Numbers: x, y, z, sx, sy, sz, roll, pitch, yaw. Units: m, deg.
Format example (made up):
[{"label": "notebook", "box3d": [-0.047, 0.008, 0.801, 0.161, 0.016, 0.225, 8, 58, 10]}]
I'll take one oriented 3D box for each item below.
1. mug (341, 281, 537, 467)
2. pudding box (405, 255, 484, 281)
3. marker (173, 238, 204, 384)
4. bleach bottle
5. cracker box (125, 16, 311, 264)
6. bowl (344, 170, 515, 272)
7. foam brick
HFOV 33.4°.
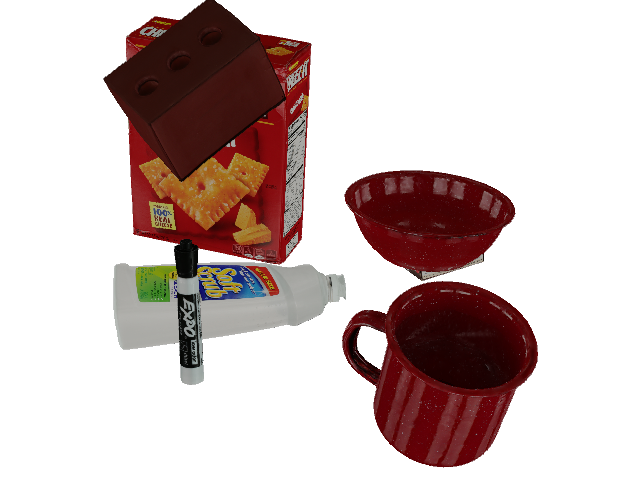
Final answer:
[{"label": "mug", "box3d": [0.067, 0.082, 0.665, 0.117, 0.081, 0.093, 20, 42, 11]}, {"label": "pudding box", "box3d": [0.175, 0.015, 1.597, 0.113, 0.039, 0.090, -18, 27, -21]}, {"label": "marker", "box3d": [-0.103, 0.056, 0.839, 0.020, 0.121, 0.020, 0, 22, 0]}, {"label": "bleach bottle", "box3d": [-0.099, 0.060, 1.178, 0.250, 0.068, 0.102, -6, 36, -6]}, {"label": "cracker box", "box3d": [-0.100, -0.093, 1.031, 0.164, 0.214, 0.072, 12, 32, 15]}, {"label": "bowl", "box3d": [0.102, -0.014, 1.020, 0.162, 0.055, 0.162, 3, 24, -1]}, {"label": "foam brick", "box3d": [-0.069, -0.084, 0.590, 0.053, 0.078, 0.051, 44, -11, 34]}]
